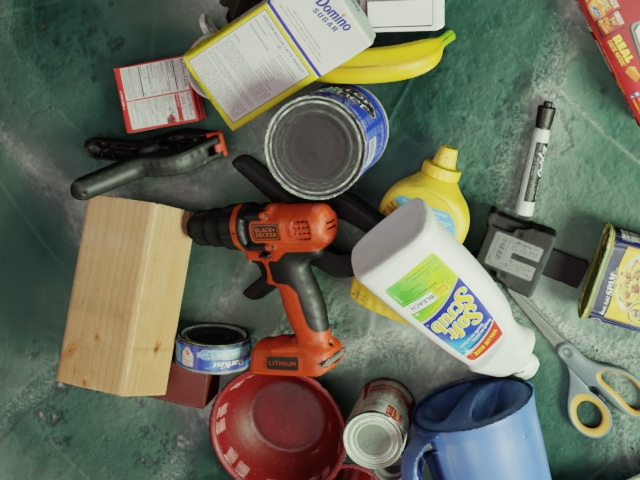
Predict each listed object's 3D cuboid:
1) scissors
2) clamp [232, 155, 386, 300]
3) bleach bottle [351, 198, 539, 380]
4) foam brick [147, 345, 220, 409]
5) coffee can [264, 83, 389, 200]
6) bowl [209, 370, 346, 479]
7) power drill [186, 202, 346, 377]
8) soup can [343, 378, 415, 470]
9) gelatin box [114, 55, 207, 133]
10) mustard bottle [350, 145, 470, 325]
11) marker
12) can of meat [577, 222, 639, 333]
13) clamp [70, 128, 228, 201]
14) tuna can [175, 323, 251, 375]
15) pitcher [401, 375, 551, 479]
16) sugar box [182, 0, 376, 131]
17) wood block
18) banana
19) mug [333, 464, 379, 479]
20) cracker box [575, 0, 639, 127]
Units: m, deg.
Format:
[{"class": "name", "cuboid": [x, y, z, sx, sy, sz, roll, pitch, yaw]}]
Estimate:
[{"class": "scissors", "cuboid": [0.262, 0.139, 1.158, 0.202, 0.016, 0.096, 34, 109, 4]}, {"class": "clamp", "cuboid": [-0.008, 0.001, 1.150, 0.210, 0.036, 0.164, 12, 110, 30]}, {"class": "bleach bottle", "cuboid": [0.148, 0.066, 1.096, 0.103, 0.068, 0.250, -39, 122, 21]}, {"class": "foam brick", "cuboid": [-0.160, 0.156, 1.237, 0.078, 0.053, 0.051, 11, 105, 9]}, {"class": "coffee can", "cuboid": [0.009, -0.104, 1.090, 0.103, 0.140, 0.103, 3, 104, 12]}, {"class": "bowl", "cuboid": [-0.043, 0.212, 1.223, 0.162, 0.055, 0.162, 3, 104, 12]}, {"class": "power drill", "cuboid": [-0.054, 0.050, 1.139, 0.185, 0.057, 0.187, -1, 108, 35]}, {"class": "soup can", "cuboid": [0.066, 0.200, 1.171, 0.068, 0.102, 0.068, 3, 103, 11]}, {"class": "gelatin box", "cuboid": [-0.175, -0.161, 1.176, 0.089, 0.030, 0.073, -8, 100, 14]}, {"class": "mustard bottle", "cuboid": [0.105, -0.010, 1.134, 0.096, 0.058, 0.192, 23, 107, 12]}, {"class": "marker", "cuboid": [0.224, -0.085, 1.110, 0.020, 0.020, 0.121, 13, 106, 9]}, {"class": "can of meat", "cuboid": [0.322, 0.043, 1.100, 0.084, 0.057, 0.102, 16, 107, 6]}, {"class": "clamp", "cuboid": [-0.190, -0.095, 1.173, 0.171, 0.120, 0.039, -13, 127, -6]}, {"class": "tuna can", "cuboid": [-0.120, 0.121, 1.202, 0.086, 0.086, 0.034, 6, 104, 11]}, {"class": "pitcher", "cuboid": [0.183, 0.281, 1.147, 0.149, 0.145, 0.243, -14, 103, 12]}, {"class": "sugar box", "cuboid": [-0.041, -0.193, 1.064, 0.176, 0.048, 0.093, -29, 108, 21]}, {"class": "wood block", "cuboid": [-0.210, 0.061, 1.168, 0.090, 0.090, 0.206, 8, 87, 25]}, {"class": "banana", "cuboid": [0.040, -0.185, 1.104, 0.198, 0.069, 0.037, -2, 116, 12]}, {"class": "mug", "cuboid": [0.034, 0.326, 1.220, 0.093, 0.081, 0.117, -19, 99, 15]}, {"class": "cracker box", "cuboid": [0.369, -0.226, 1.017, 0.214, 0.072, 0.164, -27, 97, 16]}]
